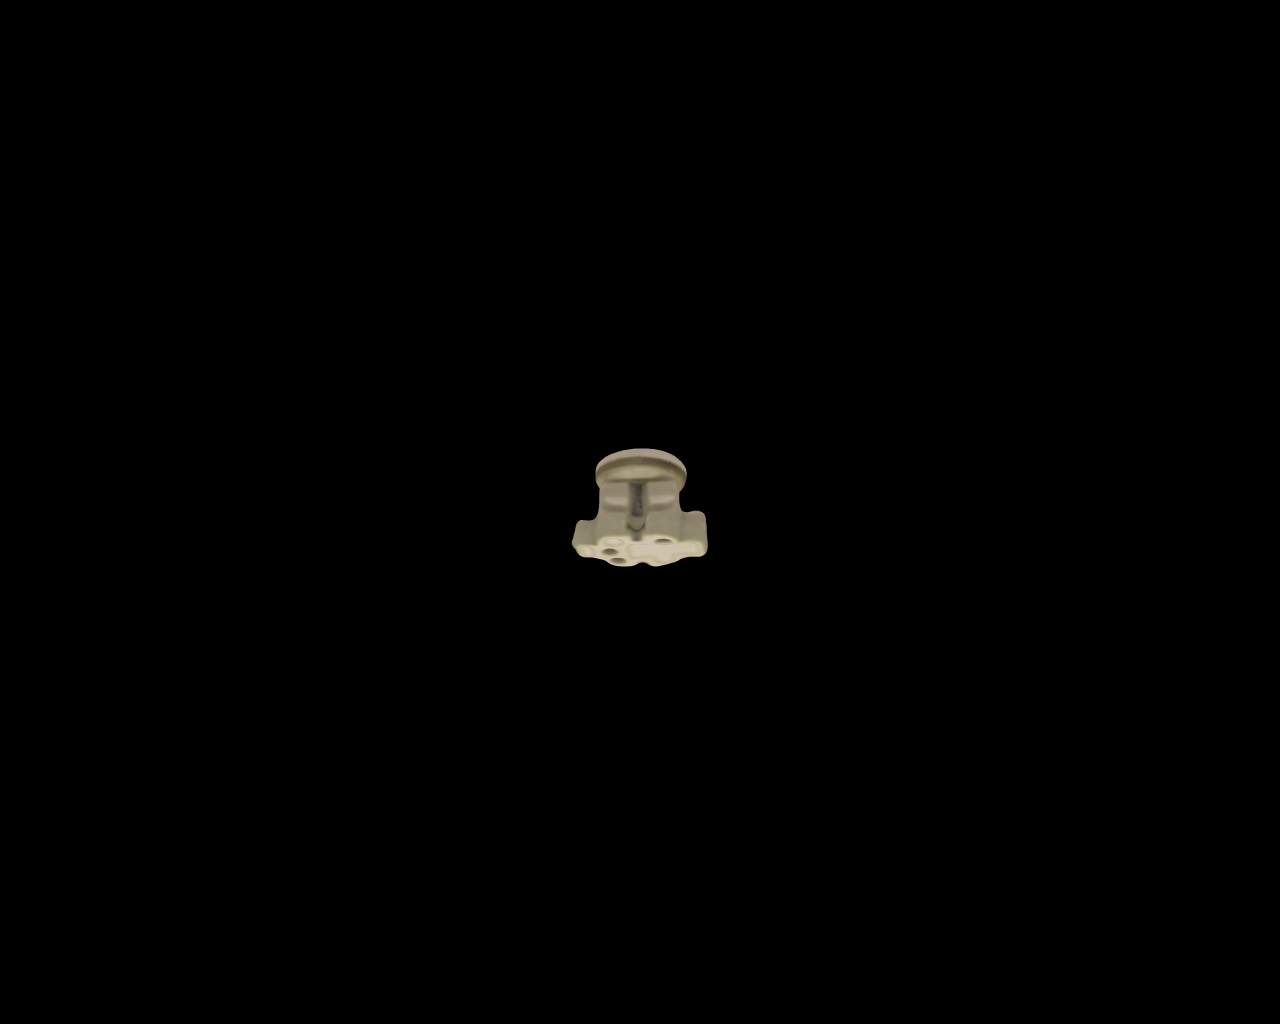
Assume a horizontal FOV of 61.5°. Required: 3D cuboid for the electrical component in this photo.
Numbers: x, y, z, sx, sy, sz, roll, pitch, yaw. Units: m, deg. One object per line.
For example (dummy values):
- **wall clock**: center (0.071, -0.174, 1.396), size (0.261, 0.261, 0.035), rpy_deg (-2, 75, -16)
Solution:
- **electrical component**: center (0.001, -0.003, 0.650), size (0.078, 0.057, 0.058), rpy_deg (-2, -24, 5)
